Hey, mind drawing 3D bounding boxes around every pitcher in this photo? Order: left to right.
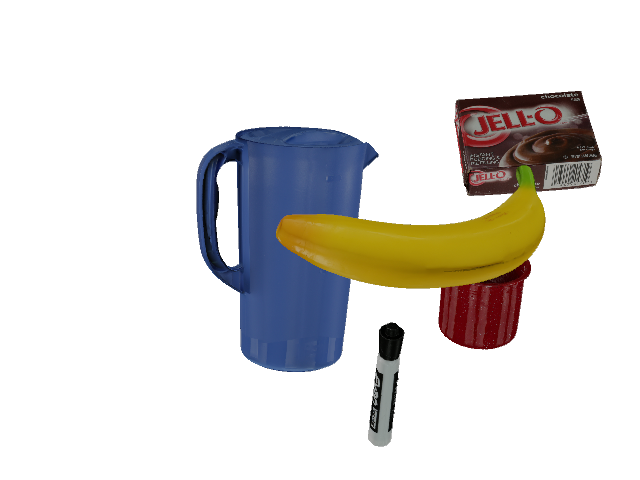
[{"bbox_3d":[-0.035,0.006,1.094,0.149,0.243,0.144,9,15,21],"label":"pitcher"}]

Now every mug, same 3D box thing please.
[{"bbox_3d":[0.162,0.052,1.100,0.093,0.081,0.117,-4,28,-9],"label":"mug"}]

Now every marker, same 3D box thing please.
[{"bbox_3d":[0.050,0.112,0.824,0.020,0.121,0.020,2,37,-2],"label":"marker"}]

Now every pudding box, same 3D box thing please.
[{"bbox_3d":[0.176,-0.084,0.916,0.113,0.090,0.039,-3,-42,1],"label":"pudding box"}]

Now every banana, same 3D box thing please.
[{"bbox_3d":[0.069,-0.001,0.638,0.197,0.037,0.070,-11,44,-33],"label":"banana"}]
